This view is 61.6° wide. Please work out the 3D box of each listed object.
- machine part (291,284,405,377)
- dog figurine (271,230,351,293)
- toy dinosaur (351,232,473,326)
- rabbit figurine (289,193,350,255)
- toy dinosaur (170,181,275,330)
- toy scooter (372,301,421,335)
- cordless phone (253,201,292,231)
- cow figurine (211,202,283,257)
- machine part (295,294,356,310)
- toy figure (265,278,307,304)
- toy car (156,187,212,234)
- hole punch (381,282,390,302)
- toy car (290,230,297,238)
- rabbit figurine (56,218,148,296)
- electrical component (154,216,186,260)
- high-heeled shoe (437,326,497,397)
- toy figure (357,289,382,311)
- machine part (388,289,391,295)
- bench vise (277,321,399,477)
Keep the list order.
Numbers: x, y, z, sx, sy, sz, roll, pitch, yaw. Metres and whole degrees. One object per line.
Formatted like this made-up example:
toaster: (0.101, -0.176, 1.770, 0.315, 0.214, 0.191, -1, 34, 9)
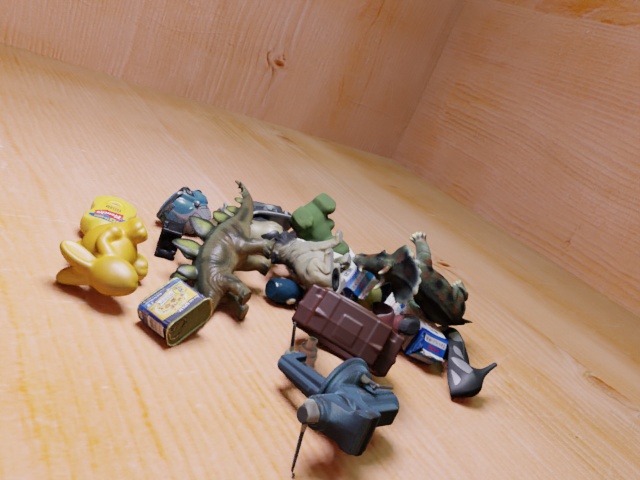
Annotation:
machine part: (0.051, 0.170, 1.012, 0.201, 0.087, 0.201, 30, -14, 7)
dog figurine: (-0.043, 0.060, 1.198, 0.191, 0.121, 0.172, -3, 32, 21)
toy dinosaur: (0.259, 0.125, 1.237, 0.404, 0.131, 0.192, 40, 32, -20)
rabbit figurine: (-0.003, -0.004, 1.373, 0.121, 0.159, 0.170, -34, 82, -37)
toy dinosaur: (-0.199, 0.018, 1.140, 0.199, 0.105, 0.471, 21, 37, 0)
toy scooter: (0.120, 0.181, 1.198, 0.184, 0.075, 0.135, -6, 17, -19)
cordless phone: (-0.120, -0.043, 1.458, 0.146, 0.088, 0.184, 10, 8, -34)
cow figurine: (-0.186, -0.019, 1.312, 0.195, 0.127, 0.085, 6, 16, 2)
machine part: (0.010, 0.150, 1.159, 0.139, 0.039, 0.084, -12, 12, 6)
toy figure: (-0.052, 0.118, 1.219, 0.154, 0.064, 0.058, 14, -19, -40)
toy car: (-0.325, -0.064, 1.342, 0.103, 0.109, 0.161, 50, 11, 6)
hole punch: (0.142, 0.120, 1.427, 0.116, 0.092, 0.142, -13, 38, -31)
toy car: (-0.009, 0.019, 1.545, 0.202, 0.053, 0.089, 12, 16, -42)
rabbit figurine: (-0.377, 0.037, 0.956, 0.162, 0.121, 0.173, 6, 26, -31)
electrical component: (-0.335, -0.014, 1.211, 0.048, 0.074, 0.119, 18, 24, -18)
high-heeled shoe: (0.284, 0.276, 1.222, 0.145, 0.086, 0.249, -22, 20, -23)
toy figure: (0.080, 0.112, 1.342, 0.082, 0.089, 0.180, 4, 29, -35)
machine part: (0.212, 0.121, 1.496, 0.079, 0.079, 0.243, 9, 24, -36)
bench vise: (0.007, 0.241, 0.855, 0.223, 0.128, 0.241, -2, 23, -45)
